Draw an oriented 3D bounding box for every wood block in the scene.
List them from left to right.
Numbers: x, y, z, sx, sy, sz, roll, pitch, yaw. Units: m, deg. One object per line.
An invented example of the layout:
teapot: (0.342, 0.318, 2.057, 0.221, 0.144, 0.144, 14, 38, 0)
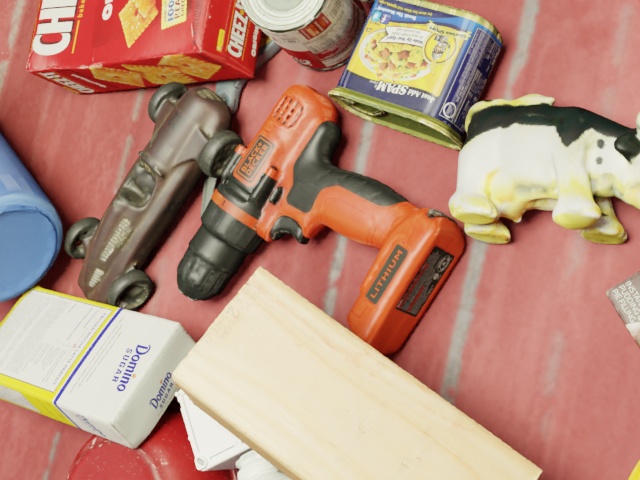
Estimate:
wood block: (0.021, 0.120, 0.659, 0.206, 0.091, 0.090, 35, 76, 14)

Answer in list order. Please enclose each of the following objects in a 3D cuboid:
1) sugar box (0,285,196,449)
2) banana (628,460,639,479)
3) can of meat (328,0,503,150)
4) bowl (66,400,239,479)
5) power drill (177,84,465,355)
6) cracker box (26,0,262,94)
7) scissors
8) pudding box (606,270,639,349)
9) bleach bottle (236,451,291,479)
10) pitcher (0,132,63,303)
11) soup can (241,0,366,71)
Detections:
sugar box: (-0.184, 0.094, 0.825, 0.176, 0.048, 0.093, 12, 57, 36)
banana: (0.150, 0.184, 0.605, 0.070, 0.037, 0.198, 54, 134, 15)
can of meat: (0.069, -0.121, 0.754, 0.102, 0.057, 0.084, 23, 88, 32)
bowl: (-0.139, 0.197, 0.797, 0.162, 0.055, 0.162, -8, 74, 28)
power drill: (-0.005, 0.001, 0.766, 0.188, 0.057, 0.184, 37, 99, 30)
cracker box: (-0.139, -0.211, 0.871, 0.214, 0.072, 0.164, 2, 79, 38)
scissors: (-0.059, -0.120, 0.850, 0.096, 0.016, 0.202, -11, 73, 28)
pudding box: (0.237, 0.054, 0.625, 0.090, 0.039, 0.113, -36, 63, 18)
bleach bottle: (0.006, 0.240, 0.664, 0.103, 0.068, 0.251, -34, 55, 14)
pitcher: (-0.319, -0.063, 0.896, 0.243, 0.149, 0.145, 43, 100, 35)
soup can: (-0.010, -0.169, 0.776, 0.069, 0.102, 0.068, -2, 83, 17)
